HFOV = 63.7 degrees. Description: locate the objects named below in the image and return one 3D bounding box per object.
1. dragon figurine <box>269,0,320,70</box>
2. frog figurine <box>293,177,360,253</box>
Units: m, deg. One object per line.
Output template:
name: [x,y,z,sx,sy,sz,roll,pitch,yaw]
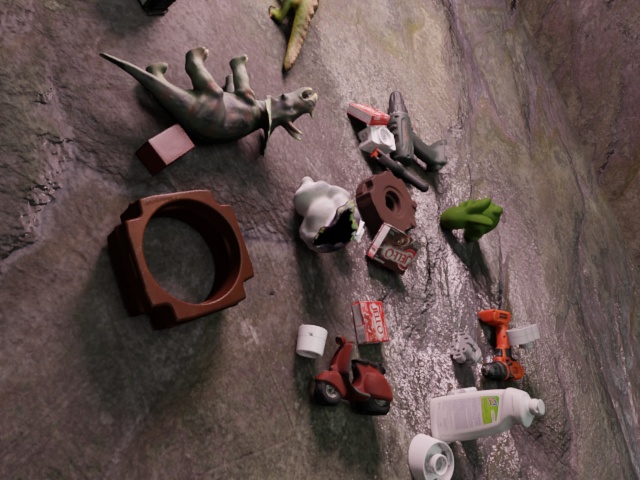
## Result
dragon figurine: [0.001,-0.613,1.248,0.121,0.240,0.418,23,54,-42]
frog figurine: [0.003,-0.054,1.070,0.122,0.136,0.162,22,14,-40]
